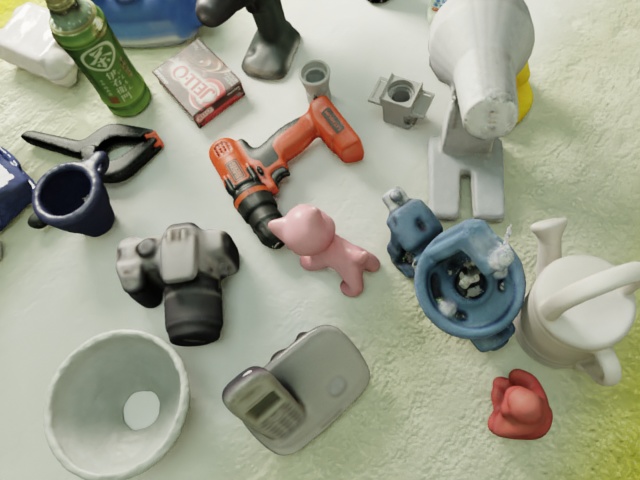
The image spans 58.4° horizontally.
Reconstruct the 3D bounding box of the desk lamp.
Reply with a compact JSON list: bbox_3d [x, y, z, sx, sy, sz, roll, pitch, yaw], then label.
[{"bbox_3d":[0.188,-0.155,0.681,0.118,0.214,0.203,0,68,7],"label":"desk lamp"}]

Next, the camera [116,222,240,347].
[{"bbox_3d":[-0.174,0.057,0.698,0.143,0.101,0.137,-9,67,3],"label":"camera"}]

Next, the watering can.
[{"bbox_3d":[0.264,0.061,0.593,0.101,0.194,0.172,-37,68,-8],"label":"watering can"}]

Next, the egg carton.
[{"bbox_3d":[-0.429,-0.305,0.895,0.150,0.069,0.107,24,72,16],"label":"egg carton"}]

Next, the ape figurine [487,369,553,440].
[{"bbox_3d":[0.213,0.177,0.607,0.078,0.092,0.076,-41,69,-10],"label":"ape figurine"}]

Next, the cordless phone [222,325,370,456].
[{"bbox_3d":[-0.024,0.147,0.597,0.148,0.185,0.094,-42,69,-11],"label":"cordless phone"}]

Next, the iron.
[{"bbox_3d":[-0.297,-0.380,0.871,0.258,0.141,0.118,-5,67,5],"label":"iron"}]

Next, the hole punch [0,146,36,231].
[{"bbox_3d":[-0.465,-0.083,0.796,0.108,0.091,0.101,39,77,20],"label":"hole punch"}]

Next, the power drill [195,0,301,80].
[{"bbox_3d":[-0.088,-0.323,0.786,0.075,0.208,0.230,13,70,12],"label":"power drill"}]

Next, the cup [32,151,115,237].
[{"bbox_3d":[-0.309,-0.055,0.764,0.091,0.095,0.118,27,73,17],"label":"cup"}]

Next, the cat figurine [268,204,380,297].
[{"bbox_3d":[0.006,0.002,0.690,0.127,0.118,0.067,27,73,17],"label":"cat figurine"}]

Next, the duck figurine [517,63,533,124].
[{"bbox_3d":[0.251,-0.208,0.765,0.077,0.086,0.105,17,71,14],"label":"duck figurine"}]

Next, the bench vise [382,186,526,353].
[{"bbox_3d":[0.131,0.020,0.612,0.207,0.220,0.121,34,75,18],"label":"bench vise"}]

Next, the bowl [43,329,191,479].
[{"bbox_3d":[-0.222,0.192,0.662,0.167,0.075,0.167,-2,67,6],"label":"bowl"}]

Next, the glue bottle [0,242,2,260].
[{"bbox_3d":[-0.487,-0.007,0.723,0.078,0.173,0.037,-17,66,0],"label":"glue bottle"}]
